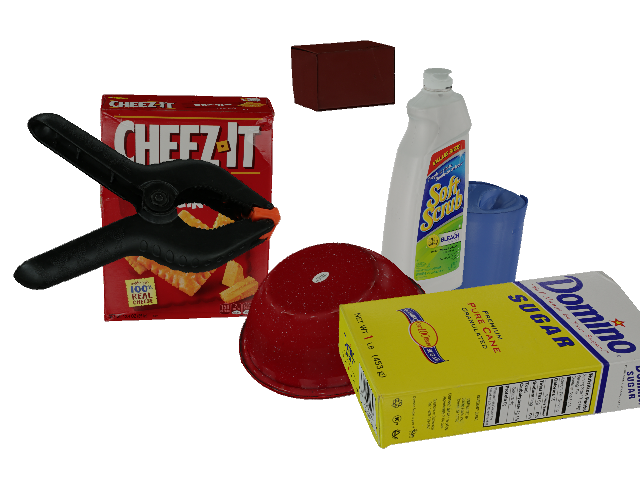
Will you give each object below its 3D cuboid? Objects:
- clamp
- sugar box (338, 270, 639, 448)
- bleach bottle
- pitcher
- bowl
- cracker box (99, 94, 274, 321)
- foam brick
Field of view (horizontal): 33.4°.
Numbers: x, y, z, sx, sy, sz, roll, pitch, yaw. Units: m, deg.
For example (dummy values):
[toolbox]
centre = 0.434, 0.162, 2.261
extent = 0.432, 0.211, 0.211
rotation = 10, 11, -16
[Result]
[clamp]
centre = -0.114, -0.028, 0.690
extent = 0.171, 0.120, 0.039
rotation = -1, -19, -23
[sugar box]
centre = 0.106, 0.067, 0.636
extent = 0.176, 0.048, 0.093
rotation = -9, 34, -9
[bleach bottle]
centre = 0.117, -0.064, 1.183
extent = 0.102, 0.251, 0.068
rotation = -12, 25, -30
[pitcher]
centre = 0.195, 0.050, 1.447
extent = 0.149, 0.243, 0.145
rotation = 4, 21, 6
[bowl]
centre = 0.006, 0.051, 0.856
extent = 0.162, 0.055, 0.162
rotation = -10, 36, 7
[cracker box]
centre = -0.131, -0.030, 1.042
extent = 0.164, 0.214, 0.072
rotation = 0, 20, -10
[foam brick]
centre = 0.020, -0.144, 0.929
extent = 0.078, 0.051, 0.053
rotation = -8, 20, -23
